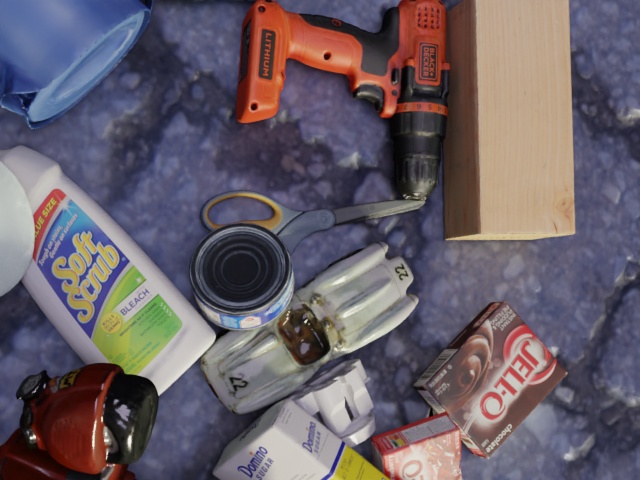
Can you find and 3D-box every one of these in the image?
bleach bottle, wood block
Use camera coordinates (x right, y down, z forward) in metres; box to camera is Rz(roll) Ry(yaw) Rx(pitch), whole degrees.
[{"bbox_3d":[-0.203,0.020,0.864,0.102,0.068,0.251,-44,95,-12],"label":"bleach bottle"},{"bbox_3d":[0.164,-0.105,0.947,0.090,0.090,0.206,0,87,-14],"label":"wood block"}]

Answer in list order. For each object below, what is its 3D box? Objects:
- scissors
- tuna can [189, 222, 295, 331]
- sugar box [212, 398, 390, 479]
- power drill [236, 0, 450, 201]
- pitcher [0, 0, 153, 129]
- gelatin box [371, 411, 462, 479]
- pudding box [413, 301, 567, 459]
[{"bbox_3d":[-0.006,0.001,0.936,0.201,0.016,0.096,5,86,-13],"label":"scissors"},{"bbox_3d":[-0.064,0.029,0.876,0.086,0.034,0.086,-1,63,1],"label":"tuna can"},{"bbox_3d":[0.007,0.214,0.886,0.176,0.093,0.048,42,37,-7],"label":"sugar box"},{"bbox_3d":[0.023,-0.131,0.932,0.187,0.057,0.184,4,82,-16],"label":"power drill"},{"bbox_3d":[-0.255,-0.221,0.842,0.145,0.149,0.243,-44,94,3],"label":"pitcher"},{"bbox_3d":[0.085,0.199,0.918,0.073,0.030,0.089,-16,121,-16],"label":"gelatin box"},{"bbox_3d":[0.152,0.124,0.954,0.113,0.039,0.090,-43,97,-13],"label":"pudding box"}]
